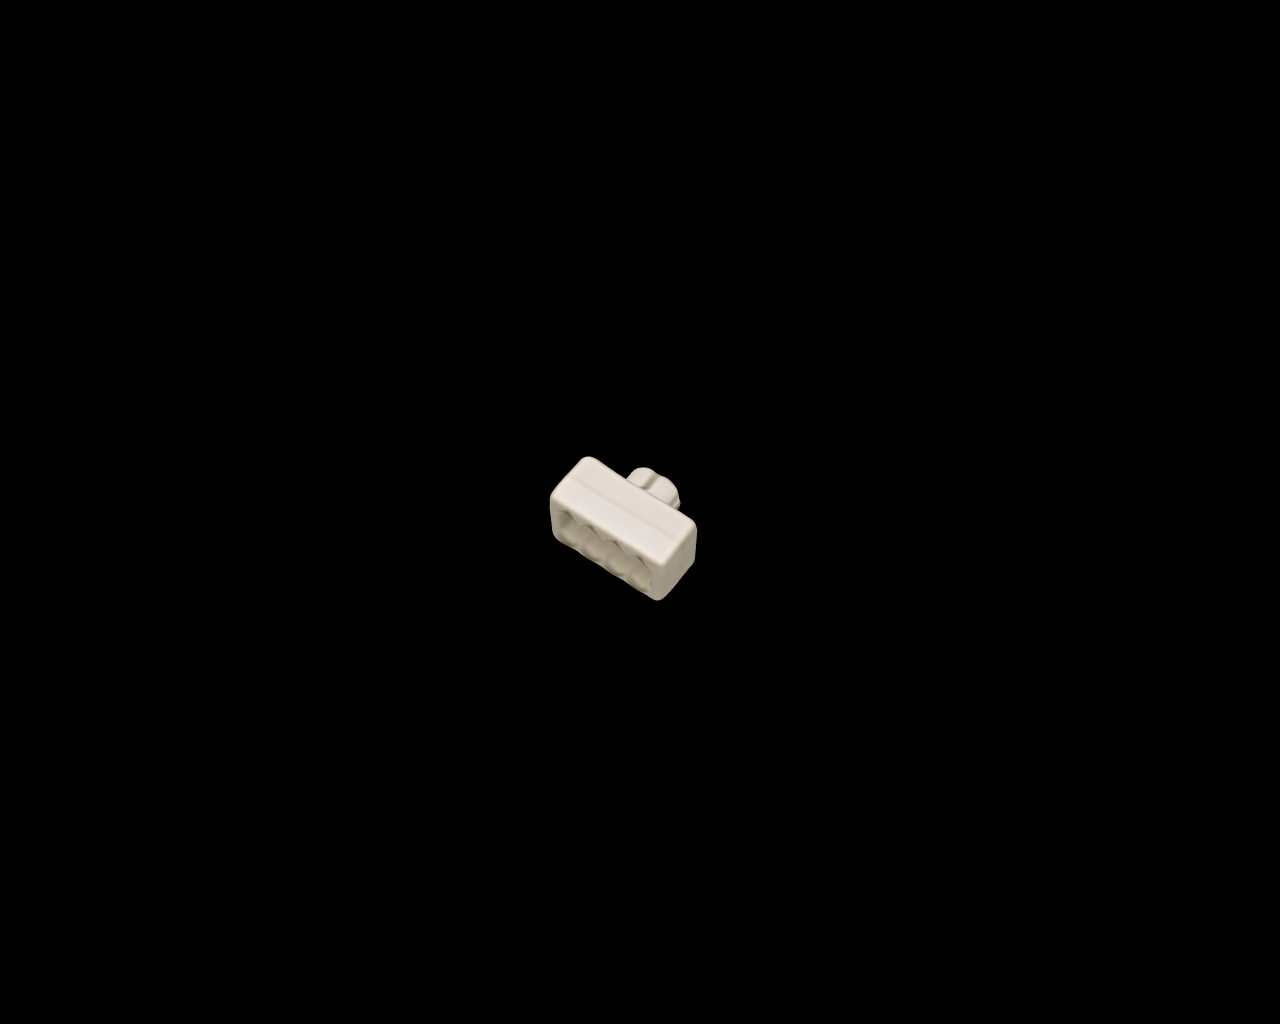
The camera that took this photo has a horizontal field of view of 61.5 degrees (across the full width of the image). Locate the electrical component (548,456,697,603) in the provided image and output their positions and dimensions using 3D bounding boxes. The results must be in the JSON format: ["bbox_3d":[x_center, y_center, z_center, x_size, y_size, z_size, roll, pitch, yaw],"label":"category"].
[{"bbox_3d":[0.001,-0.003,0.650,0.083,0.076,0.047,32,-26,18],"label":"electrical component"}]
